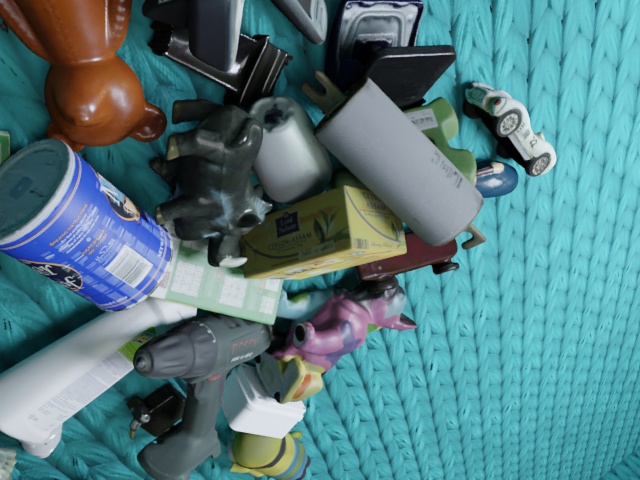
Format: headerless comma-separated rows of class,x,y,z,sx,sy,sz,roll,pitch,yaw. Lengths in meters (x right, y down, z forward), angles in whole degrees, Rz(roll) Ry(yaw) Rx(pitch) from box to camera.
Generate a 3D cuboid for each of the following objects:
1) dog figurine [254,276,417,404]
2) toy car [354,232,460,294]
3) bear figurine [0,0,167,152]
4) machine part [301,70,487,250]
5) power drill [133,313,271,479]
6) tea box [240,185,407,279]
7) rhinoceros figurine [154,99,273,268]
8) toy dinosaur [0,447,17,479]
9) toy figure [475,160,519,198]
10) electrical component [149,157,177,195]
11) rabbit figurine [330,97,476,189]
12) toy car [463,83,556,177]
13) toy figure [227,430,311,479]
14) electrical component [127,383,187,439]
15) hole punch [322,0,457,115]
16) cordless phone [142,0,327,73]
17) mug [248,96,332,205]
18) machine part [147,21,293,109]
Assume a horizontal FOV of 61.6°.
dog figurine,0.031,0.131,0.769,0.219,0.109,0.191,-2,121,-36
toy car,0.117,0.018,0.746,0.202,0.053,0.089,-13,85,-38
bear figurine,-0.194,-0.146,0.409,0.120,0.132,0.195,-4,121,-4
machine part,0.078,-0.074,0.531,0.243,0.079,0.079,42,93,-12
power drill,-0.154,0.181,0.638,0.232,0.086,0.207,-16,123,-64
tea box,-0.001,-0.002,0.602,0.170,0.068,0.098,-18,165,39
rhinoceros figurine,-0.101,-0.049,0.523,0.112,0.073,0.190,2,137,-14
toy dinosaur,-0.374,0.352,0.648,0.192,0.131,0.404,-32,124,16
toy figure,0.213,-0.084,0.771,0.154,0.058,0.064,-4,117,-26
electrical component,-0.132,-0.068,0.573,0.063,0.021,0.094,-43,135,0
rabbit figurine,0.102,-0.065,0.665,0.159,0.121,0.170,-22,157,-5
toy car,0.266,-0.151,0.744,0.056,0.074,0.201,-49,134,10
toy figure,-0.072,0.334,0.855,0.089,0.082,0.180,-22,136,22
electrical component,-0.214,0.241,0.722,0.078,0.045,0.102,-30,133,-11
hole punch,0.065,-0.195,0.583,0.142,0.092,0.115,-15,161,-29
cordless phone,-0.051,-0.201,0.467,0.184,0.089,0.146,26,62,-54
mug,-0.048,-0.099,0.560,0.107,0.110,0.081,71,29,-60
machine part,-0.094,-0.173,0.513,0.138,0.039,0.084,18,115,-42
